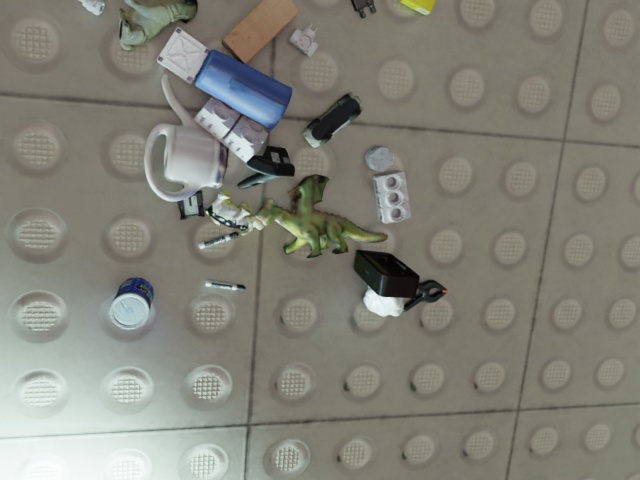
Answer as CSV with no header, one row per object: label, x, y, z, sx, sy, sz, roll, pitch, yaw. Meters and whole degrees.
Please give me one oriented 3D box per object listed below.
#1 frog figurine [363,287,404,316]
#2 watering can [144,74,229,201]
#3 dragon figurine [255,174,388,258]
frog figurine,0.211,0.193,1.624,0.136,0.161,0.122,41,93,-18
watering can,-0.359,-0.273,1.418,0.224,0.103,0.350,8,80,-26
dragon figurine,0.005,-0.078,1.560,0.412,0.122,0.242,-10,96,-20
